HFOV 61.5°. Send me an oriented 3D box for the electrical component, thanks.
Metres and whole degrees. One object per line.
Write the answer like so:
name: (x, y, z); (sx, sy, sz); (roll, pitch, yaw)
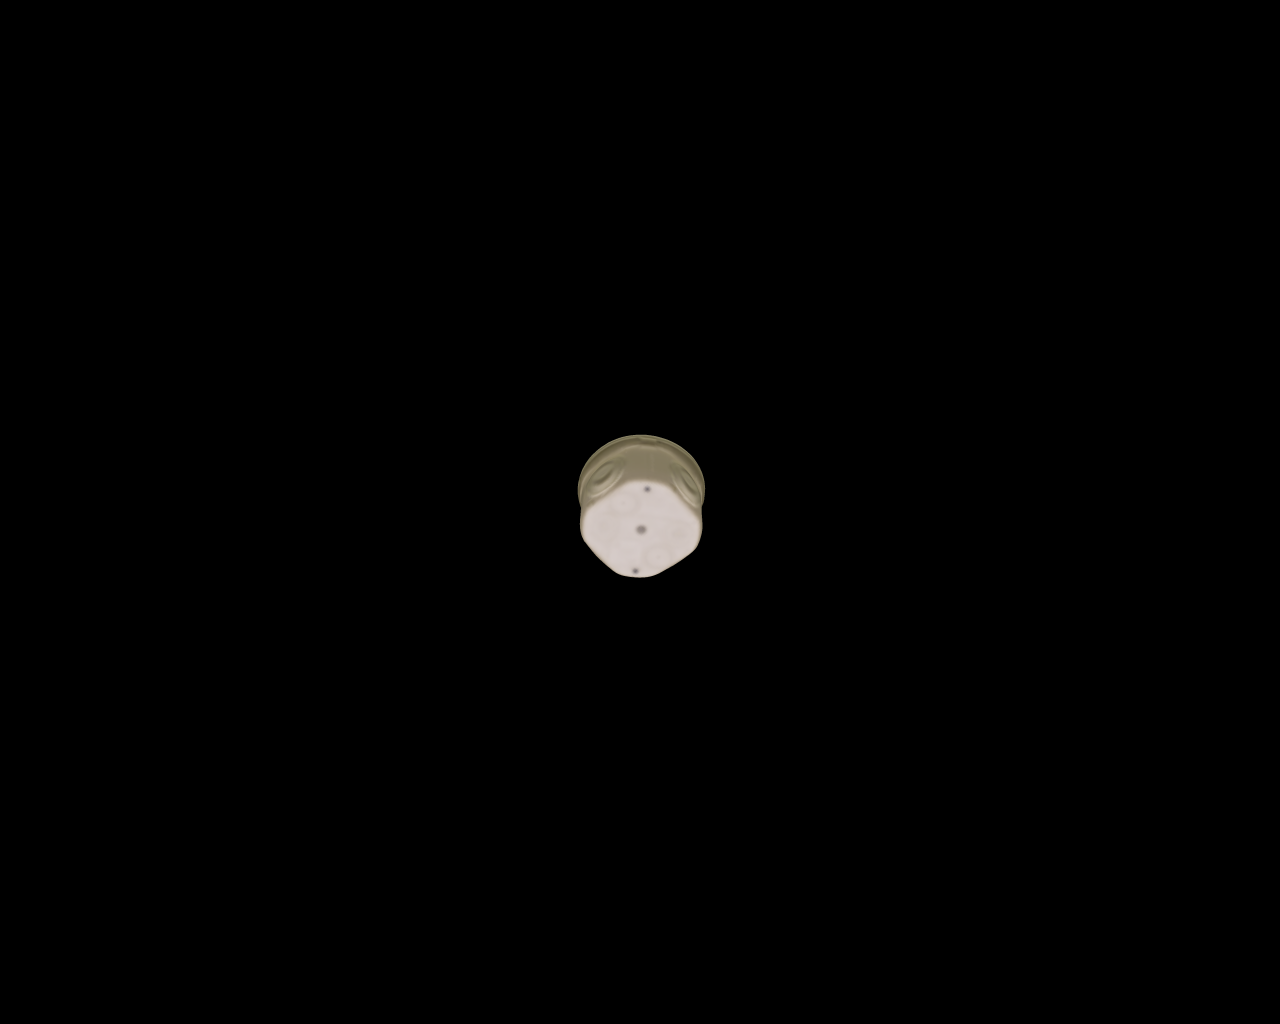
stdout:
electrical component: (0.001, -0.003, 0.650); (0.080, 0.080, 0.051); (0, 34, 0)
